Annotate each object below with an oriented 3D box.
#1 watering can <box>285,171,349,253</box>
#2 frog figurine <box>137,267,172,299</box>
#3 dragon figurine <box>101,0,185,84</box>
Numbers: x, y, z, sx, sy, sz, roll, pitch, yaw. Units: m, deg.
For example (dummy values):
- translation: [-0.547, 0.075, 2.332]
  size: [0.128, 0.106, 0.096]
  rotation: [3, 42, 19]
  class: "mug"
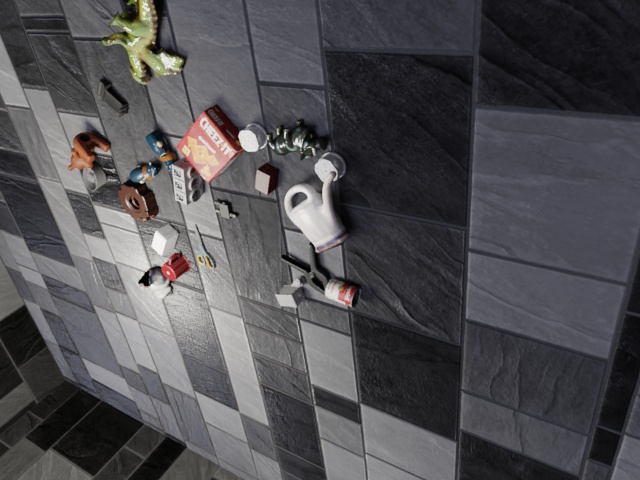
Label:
- translation: [0.005, -0.076, 1.511]
  size: [0.223, 0.105, 0.344]
  rotation: [54, 153, -8]
  class: "watering can"
- translation: [-0.710, 0.193, 2.282]
  size: [0.136, 0.125, 0.157]
  rotation: [-17, 146, 34]
  class: "frog figurine"
- translation: [-0.507, -0.609, 1.560]
  size: [0.240, 0.125, 0.405]
  rotation: [41, 141, -21]
  class: "dragon figurine"
